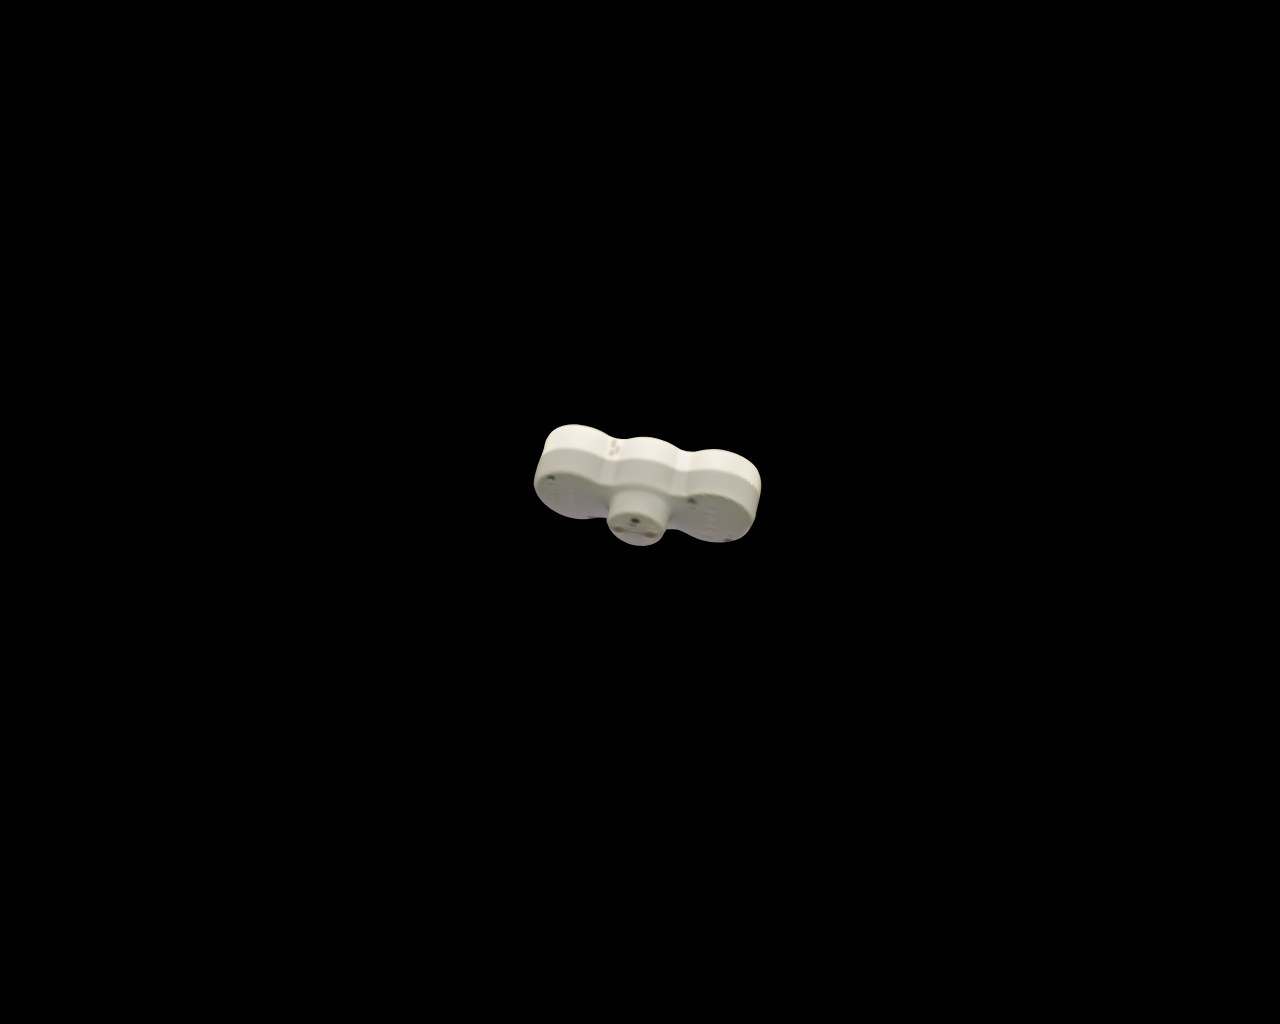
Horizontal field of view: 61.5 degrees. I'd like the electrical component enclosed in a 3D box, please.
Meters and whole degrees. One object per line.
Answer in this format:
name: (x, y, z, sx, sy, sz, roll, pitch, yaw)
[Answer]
electrical component: (0.001, -0.003, 0.650, 0.138, 0.074, 0.052, 10, -36, 8)
